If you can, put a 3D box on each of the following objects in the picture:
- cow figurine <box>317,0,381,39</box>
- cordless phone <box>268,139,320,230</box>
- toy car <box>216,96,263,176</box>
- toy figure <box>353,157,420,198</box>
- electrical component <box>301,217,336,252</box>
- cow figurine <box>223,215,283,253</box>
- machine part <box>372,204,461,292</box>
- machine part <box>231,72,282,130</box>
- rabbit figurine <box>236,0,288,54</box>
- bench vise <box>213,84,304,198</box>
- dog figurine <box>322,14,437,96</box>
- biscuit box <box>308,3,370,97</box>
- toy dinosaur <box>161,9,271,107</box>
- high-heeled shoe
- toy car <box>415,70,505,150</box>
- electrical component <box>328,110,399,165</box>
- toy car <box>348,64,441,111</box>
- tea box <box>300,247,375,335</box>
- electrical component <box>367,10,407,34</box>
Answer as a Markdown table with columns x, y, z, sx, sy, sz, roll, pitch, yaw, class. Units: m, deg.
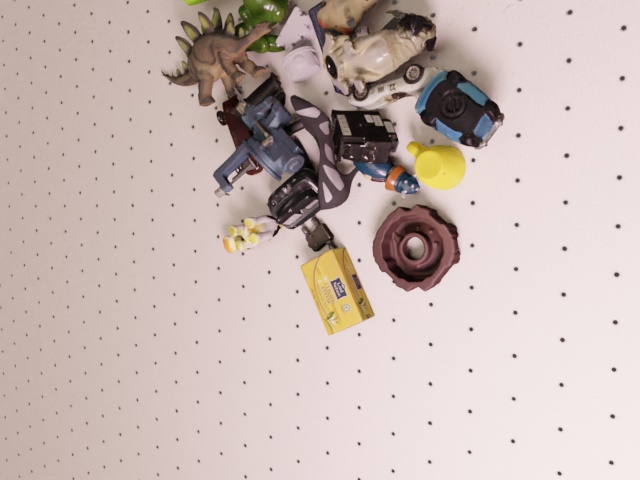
| x | y | z | sx | sy | sz | roll | pitch | yaw | class |
| --- | --- | --- | --- | --- | --- | --- | --- | --- | --- |
| 0.080 | -0.492 | 1.087 | 0.195 | 0.085 | 0.127 | -34 | 76 | 1 | cow figurine |
| -0.068 | -0.132 | 1.243 | 0.146 | 0.088 | 0.184 | -37 | 63 | 29 | cordless phone |
| -0.186 | -0.252 | 1.312 | 0.089 | 0.053 | 0.202 | -24 | 79 | 15 | toy car |
| 0.142 | -0.139 | 1.114 | 0.155 | 0.058 | 0.064 | 35 | 116 | 20 | toy figure |
| -0.003 | -0.004 | 1.231 | 0.063 | 0.021 | 0.094 | -43 | 72 | 27 | electrical component |
| -0.166 | -0.015 | 1.302 | 0.167 | 0.098 | 0.068 | -21 | 88 | 50 | cow figurine |
| 0.195 | 0.016 | 1.090 | 0.180 | 0.056 | 0.179 | 2 | 94 | 33 | machine part |
| -0.144 | -0.331 | 1.266 | 0.084 | 0.039 | 0.139 | 44 | 100 | 17 | machine part |
| -0.140 | -0.504 | 1.254 | 0.159 | 0.121 | 0.170 | 54 | 136 | 10 | rabbit figurine |
| -0.153 | -0.195 | 1.181 | 0.240 | 0.128 | 0.224 | -42 | 75 | 7 | bench vise |
| 0.115 | -0.376 | 1.059 | 0.173 | 0.190 | 0.121 | 41 | 154 | 48 | dog figurine |
| 0.041 | -0.415 | 1.156 | 0.063 | 0.059 | 0.202 | -22 | 82 | 31 | biscuit box |
| -0.266 | -0.433 | 1.298 | 0.472 | 0.105 | 0.198 | -13 | 99 | 48 | toy dinosaur |
| -0.016 | -0.186 | 1.163 | 0.145 | 0.086 | 0.249 | -43 | 86 | -9 | high-heeled shoe |
| 0.268 | -0.238 | 1.000 | 0.162 | 0.103 | 0.109 | 39 | 112 | 21 | toy car |
| 0.091 | -0.210 | 1.093 | 0.058 | 0.134 | 0.115 | 104 | 162 | -46 | electrical component |
| 0.151 | -0.303 | 1.086 | 0.202 | 0.073 | 0.056 | -11 | 86 | 32 | toy car |
| 0.038 | 0.112 | 1.186 | 0.098 | 0.068 | 0.169 | -31 | 76 | 30 | tea box |
| 0.144 | -0.419 | 1.100 | 0.102 | 0.045 | 0.078 | -31 | 76 | 30 | electrical component |
